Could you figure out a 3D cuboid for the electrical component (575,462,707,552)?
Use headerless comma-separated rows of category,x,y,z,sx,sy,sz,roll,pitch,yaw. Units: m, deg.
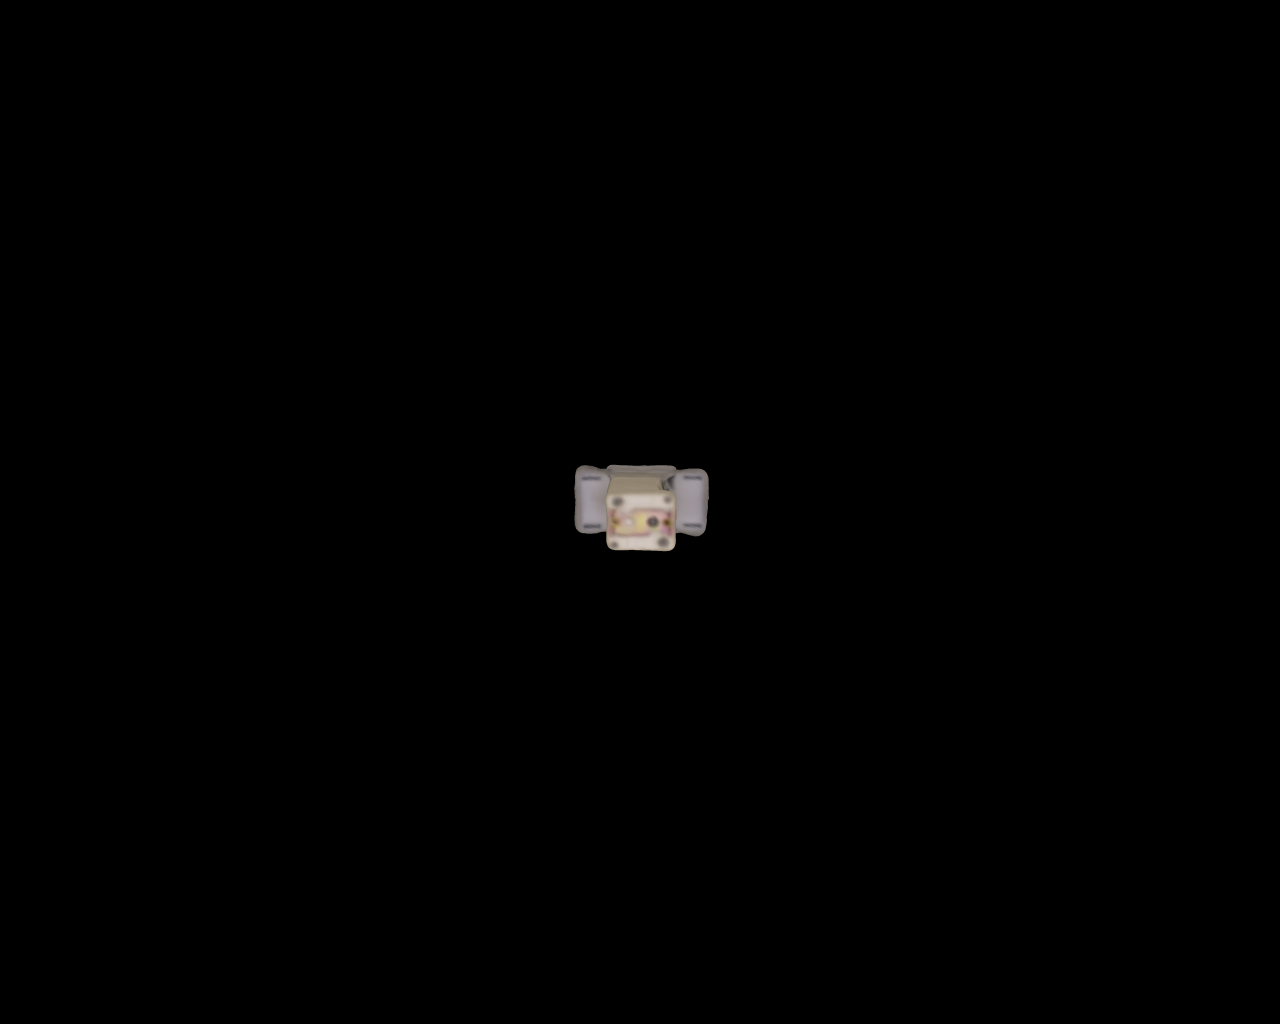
electrical component,0.001,-0.003,0.650,0.081,0.042,0.064,0,17,0
